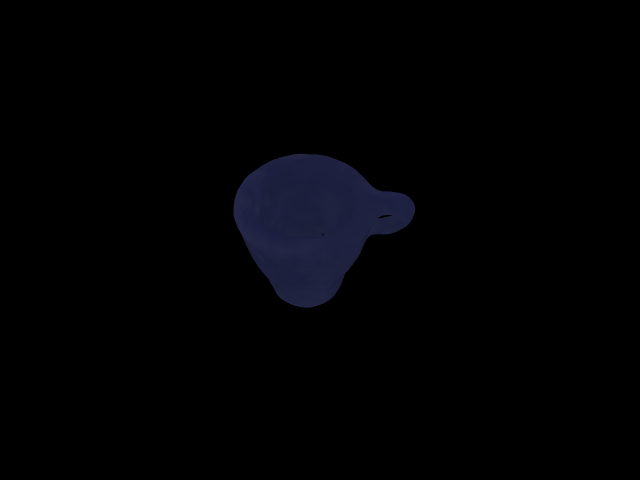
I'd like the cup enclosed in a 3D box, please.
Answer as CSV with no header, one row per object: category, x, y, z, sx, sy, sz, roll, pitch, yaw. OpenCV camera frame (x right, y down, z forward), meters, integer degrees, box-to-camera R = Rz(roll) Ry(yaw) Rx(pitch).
cup,0.004,0.001,0.400,0.117,0.095,0.091,-2,50,-2
